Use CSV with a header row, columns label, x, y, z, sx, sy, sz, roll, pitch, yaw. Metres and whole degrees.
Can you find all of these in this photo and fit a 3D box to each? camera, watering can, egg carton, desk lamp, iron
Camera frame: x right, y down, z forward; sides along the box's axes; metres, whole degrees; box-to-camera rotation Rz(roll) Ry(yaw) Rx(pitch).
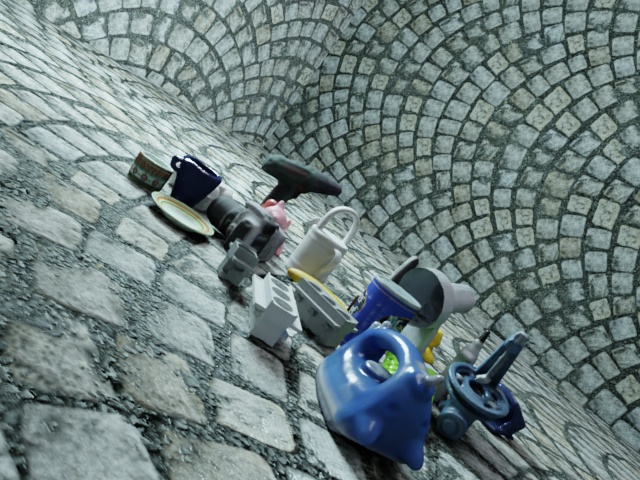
label,x,y,z,sx,sy,sz,roll,pitch,yaw
camera,-0.152,-0.034,1.166,0.136,0.100,0.144,40,9,22
watering can,0.010,0.004,1.300,0.172,0.194,0.101,42,10,37
egg carton,-0.264,-0.117,1.280,0.150,0.069,0.108,41,9,29
desk lamp,0.222,0.168,1.186,0.204,0.213,0.117,27,12,-48
iron,0.077,0.178,0.771,0.119,0.141,0.257,33,9,-22

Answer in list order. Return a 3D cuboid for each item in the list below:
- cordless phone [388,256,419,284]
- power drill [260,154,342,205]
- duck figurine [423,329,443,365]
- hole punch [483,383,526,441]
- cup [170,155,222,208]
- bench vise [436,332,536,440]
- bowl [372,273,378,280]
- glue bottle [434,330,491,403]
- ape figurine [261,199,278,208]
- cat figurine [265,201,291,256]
label,x,y,z,sx,sy,sz,roll,pitch,yaw
cordless phone,0.176,0.113,1.403,0.094,0.185,0.147,36,8,-1
power drill,-0.082,-0.122,1.579,0.230,0.208,0.075,33,8,-21
duck figurine,0.251,0.242,1.340,0.077,0.086,0.105,39,8,20
hole punch,0.388,0.359,1.231,0.101,0.091,0.108,30,10,-36
cup,-0.269,-0.115,1.157,0.118,0.095,0.091,27,12,-50
bench vise,0.286,0.240,1.022,0.121,0.219,0.207,36,8,0
bowl,0.196,0.169,1.567,0.167,0.074,0.167,36,8,-5
glue bottle,0.278,0.245,1.126,0.037,0.173,0.078,40,9,24
ape figurine,-0.135,-0.059,1.413,0.078,0.092,0.076,34,8,-13
cat figurine,-0.103,-0.032,1.299,0.067,0.117,0.128,39,9,22
